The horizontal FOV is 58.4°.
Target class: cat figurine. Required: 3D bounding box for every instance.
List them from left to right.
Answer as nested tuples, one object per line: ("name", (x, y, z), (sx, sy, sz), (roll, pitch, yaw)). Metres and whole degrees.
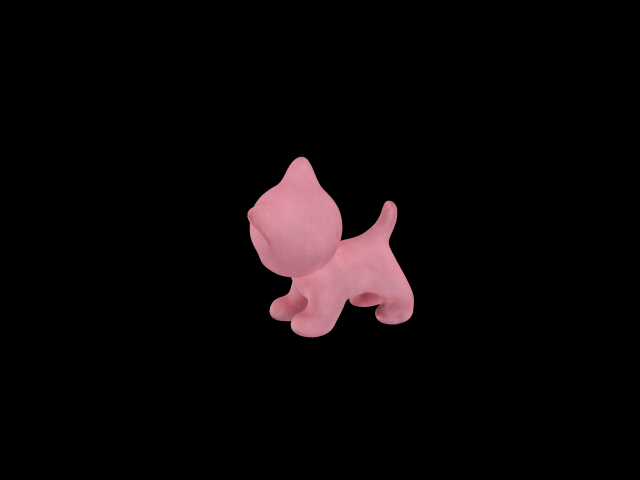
("cat figurine", (0.004, 0.001, 0.400), (0.128, 0.118, 0.067), (-6, 13, -27))
